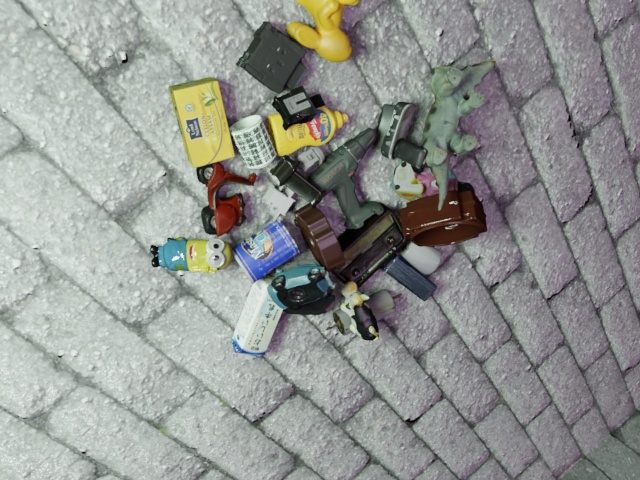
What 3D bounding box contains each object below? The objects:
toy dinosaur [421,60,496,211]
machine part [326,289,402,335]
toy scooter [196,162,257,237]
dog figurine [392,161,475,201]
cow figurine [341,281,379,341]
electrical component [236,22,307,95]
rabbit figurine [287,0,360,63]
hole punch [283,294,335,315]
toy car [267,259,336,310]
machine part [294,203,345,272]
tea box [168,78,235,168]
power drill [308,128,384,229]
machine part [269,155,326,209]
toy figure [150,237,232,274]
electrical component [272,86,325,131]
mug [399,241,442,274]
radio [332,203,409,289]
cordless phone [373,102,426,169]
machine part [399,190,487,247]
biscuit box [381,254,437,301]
[{"bbox_3d":[0.305,-0.270,1.309,0.131,0.192,0.404,19,90,-4],"label":"toy dinosaur"},{"bbox_3d":[0.127,0.207,1.541,0.243,0.079,0.079,-24,121,-15],"label":"machine part"},{"bbox_3d":[-0.209,-0.099,1.241,0.135,0.075,0.183,-10,112,-21],"label":"toy scooter"},{"bbox_3d":[0.312,-0.137,1.455,0.219,0.192,0.108,35,55,-56],"label":"dog figurine"},{"bbox_3d":[0.107,0.193,1.428,0.068,0.098,0.167,-29,120,-12],"label":"cow figurine"},{"bbox_3d":[-0.096,-0.389,1.170,0.134,0.058,0.115,27,101,-32],"label":"electrical component"},{"bbox_3d":[0.015,-0.463,1.152,0.162,0.122,0.173,-21,121,-11],"label":"rabbit figurine"},{"bbox_3d":[-0.033,0.143,1.440,0.142,0.092,0.115,4,143,-30],"label":"hole punch"},{"bbox_3d":[-0.046,0.096,1.316,0.162,0.103,0.109,-21,131,16],"label":"toy car"},{"bbox_3d":[-0.003,-0.004,1.329,0.056,0.180,0.179,-29,122,-9],"label":"machine part"},{"bbox_3d":[-0.252,-0.252,1.152,0.098,0.068,0.169,-21,121,-17],"label":"tea box"},{"bbox_3d":[0.086,-0.142,1.359,0.232,0.086,0.207,-36,127,-5],"label":"power drill"},{"bbox_3d":[-0.049,-0.136,1.268,0.139,0.039,0.084,41,130,-11],"label":"machine part"},{"bbox_3d":[-0.295,0.032,1.244,0.180,0.089,0.082,-3,104,1],"label":"toy figure"},{"bbox_3d":[-0.040,-0.299,1.199,0.119,0.048,0.075,-23,84,-17],"label":"electrical component"},{"bbox_3d":[0.288,0.032,1.537,0.107,0.081,0.109,24,99,-24],"label":"mug"},{"bbox_3d":[0.123,0.021,1.454,0.229,0.073,0.131,-42,123,-2],"label":"radio"},{"bbox_3d":[0.212,-0.255,1.304,0.089,0.184,0.146,9,109,-24],"label":"cordless phone"},{"bbox_3d":[0.327,-0.050,1.417,0.201,0.202,0.087,27,55,-58],"label":"machine part"},{"bbox_3d":[0.254,0.105,1.565,0.202,0.059,0.063,36,94,-33],"label":"biscuit box"}]
